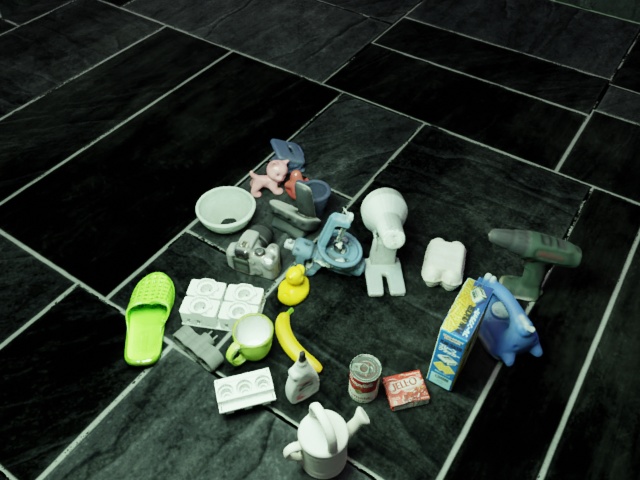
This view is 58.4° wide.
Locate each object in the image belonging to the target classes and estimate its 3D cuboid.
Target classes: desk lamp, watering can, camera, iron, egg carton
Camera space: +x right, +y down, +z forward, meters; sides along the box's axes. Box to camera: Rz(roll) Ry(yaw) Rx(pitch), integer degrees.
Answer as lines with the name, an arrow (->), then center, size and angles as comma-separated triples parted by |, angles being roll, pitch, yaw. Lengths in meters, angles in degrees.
desk lamp -> 0.171, 0.004, 1.464 | 0.118, 0.214, 0.203 | -3, 48, -3
watering can -> 0.012, 0.383, 1.130 | 0.100, 0.194, 0.173 | 36, 57, 28
camera -> -0.161, 0.016, 1.525 | 0.143, 0.101, 0.137 | 16, 49, 13
iron -> 0.430, 0.164, 1.370 | 0.119, 0.141, 0.257 | -15, 49, -13
egg carton -> 0.327, 0.061, 1.511 | 0.107, 0.069, 0.150 | 11, 49, 9

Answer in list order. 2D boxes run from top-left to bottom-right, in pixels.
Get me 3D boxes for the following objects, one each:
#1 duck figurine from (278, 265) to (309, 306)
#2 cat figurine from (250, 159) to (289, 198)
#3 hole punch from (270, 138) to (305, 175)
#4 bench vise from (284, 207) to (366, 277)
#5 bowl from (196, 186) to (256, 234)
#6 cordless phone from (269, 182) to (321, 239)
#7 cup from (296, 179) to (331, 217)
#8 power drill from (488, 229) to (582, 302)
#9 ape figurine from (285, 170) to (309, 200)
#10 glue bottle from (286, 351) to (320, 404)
duck figurine -> -0.067, 0.108, 1.452 | 0.077, 0.086, 0.105 | 20, 51, 17
cat figurine -> -0.149, -0.195, 1.706 | 0.128, 0.118, 0.067 | -10, 48, -9
hole punch -> -0.100, -0.267, 1.790 | 0.101, 0.091, 0.108 | -14, 49, -12
bench vise -> 0.015, 0.014, 1.448 | 0.207, 0.220, 0.121 | -7, 48, -7
bowl -> -0.263, -0.072, 1.621 | 0.167, 0.075, 0.167 | 0, 48, 0
cordless phone -> -0.072, -0.104, 1.578 | 0.147, 0.185, 0.094 | 24, 52, 20
cup -> -0.025, -0.118, 1.653 | 0.117, 0.095, 0.092 | 31, 54, 25
power drill -> 0.514, 0.059, 1.421 | 0.229, 0.208, 0.075 | 5, 48, 4
ape figurine -> -0.067, -0.170, 1.701 | 0.078, 0.092, 0.076 | 1, 48, 1
glue bottle -> -0.038, 0.288, 1.230 | 0.078, 0.173, 0.037 | -28, 53, -23
